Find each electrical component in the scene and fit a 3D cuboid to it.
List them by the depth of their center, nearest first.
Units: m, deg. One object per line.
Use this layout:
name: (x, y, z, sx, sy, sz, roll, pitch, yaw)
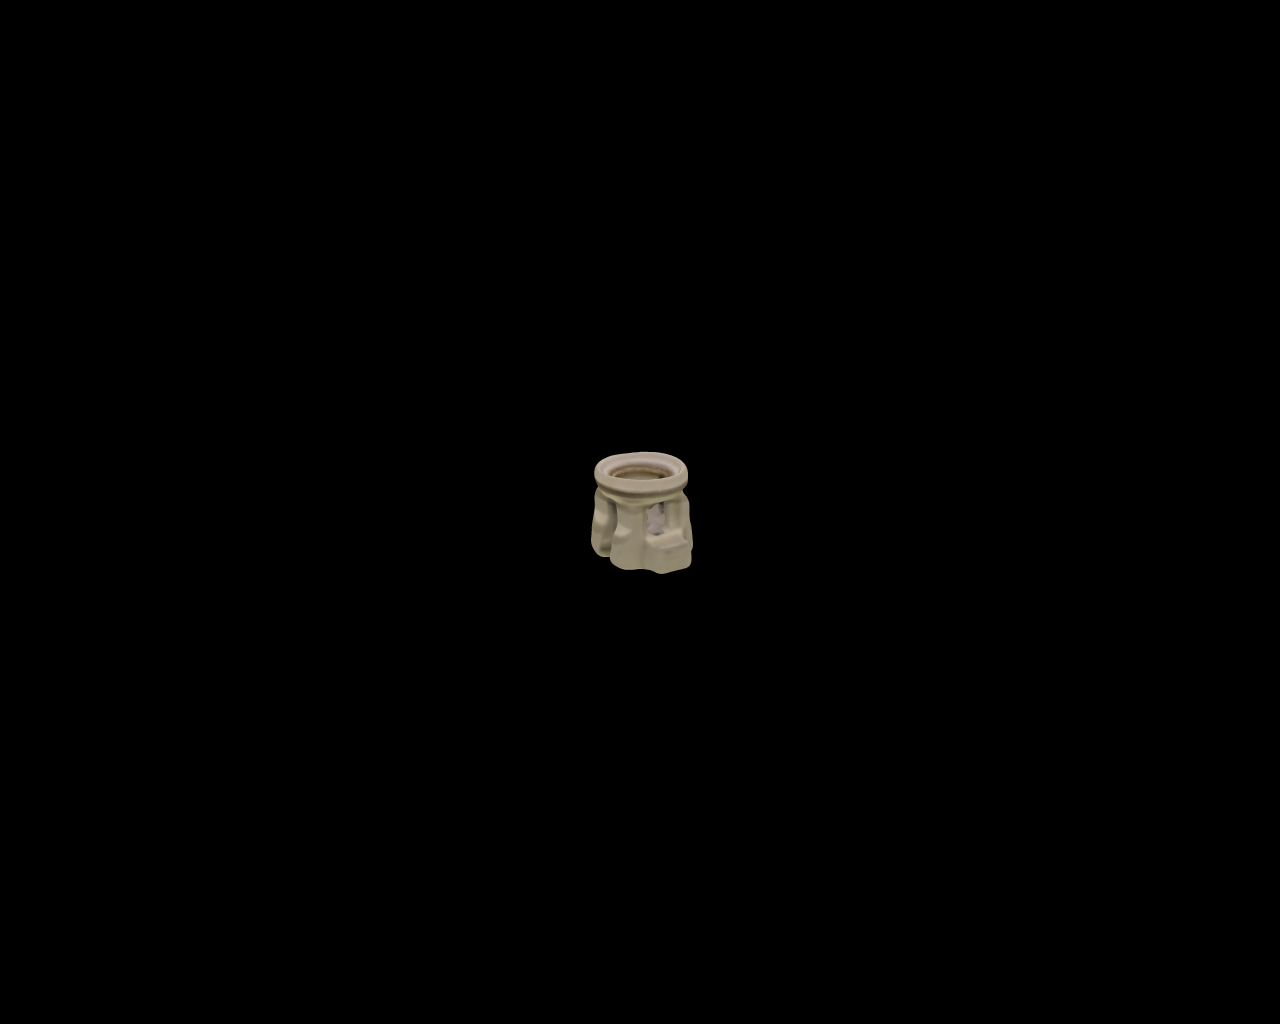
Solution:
electrical component: (0.001, -0.003, 0.650, 0.058, 0.056, 0.078, -13, 26, -29)
